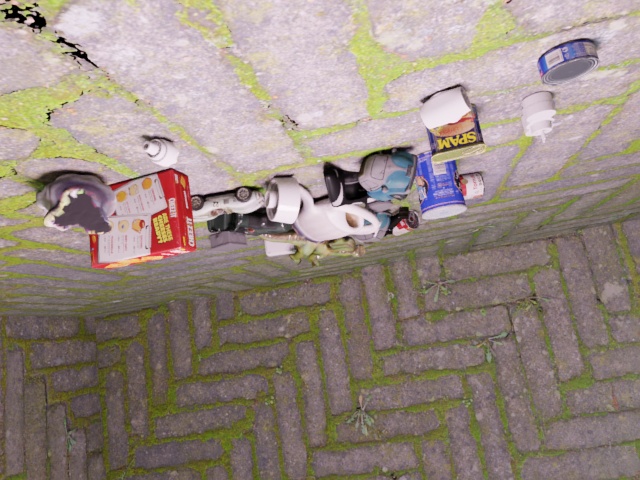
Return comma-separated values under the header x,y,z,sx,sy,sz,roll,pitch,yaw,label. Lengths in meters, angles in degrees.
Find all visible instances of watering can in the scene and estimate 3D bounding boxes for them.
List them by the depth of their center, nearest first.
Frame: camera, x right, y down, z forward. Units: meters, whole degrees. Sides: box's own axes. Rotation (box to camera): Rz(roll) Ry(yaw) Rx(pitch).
x,y,z,sx,sy,sz,roll,pitch,yaw,label
0.004,-0.071,1.414,0.345,0.106,0.222,21,155,-39,watering can

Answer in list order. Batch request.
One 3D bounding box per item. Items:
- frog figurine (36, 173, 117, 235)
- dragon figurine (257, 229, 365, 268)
x,y,z,sx,sy,sz,roll,pitch,yaw,label
-0.475,-0.081,1.005,0.138,0.120,0.161,-12,-153,-26,frog figurine
0.000,0.003,1.644,0.241,0.124,0.408,-12,162,37,dragon figurine
